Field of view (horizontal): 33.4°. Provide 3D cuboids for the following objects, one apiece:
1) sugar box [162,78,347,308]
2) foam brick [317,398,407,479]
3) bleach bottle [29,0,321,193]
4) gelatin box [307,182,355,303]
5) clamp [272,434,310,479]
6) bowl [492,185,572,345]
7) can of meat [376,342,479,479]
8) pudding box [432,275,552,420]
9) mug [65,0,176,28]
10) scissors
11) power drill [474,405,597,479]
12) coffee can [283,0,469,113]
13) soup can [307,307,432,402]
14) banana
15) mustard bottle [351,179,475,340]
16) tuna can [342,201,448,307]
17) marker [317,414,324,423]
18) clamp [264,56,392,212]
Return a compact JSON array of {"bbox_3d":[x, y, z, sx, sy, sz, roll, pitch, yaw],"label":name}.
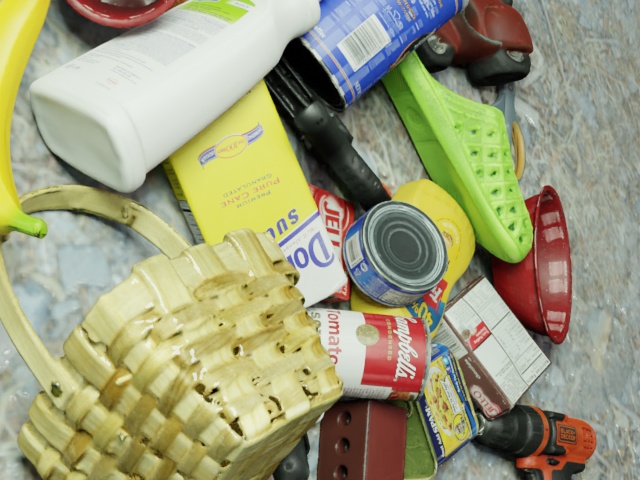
[{"bbox_3d":[-0.054,-0.026,0.808,0.093,0.048,0.176,-27,99,-17],"label":"sugar box"},{"bbox_3d":[0.035,0.172,0.873,0.051,0.053,0.078,22,64,-42],"label":"foam brick"},{"bbox_3d":[-0.077,-0.133,0.758,0.250,0.103,0.068,-39,140,-32],"label":"bleach bottle"},{"bbox_3d":[-0.006,0.001,0.890,0.073,0.030,0.089,23,64,-42],"label":"gelatin box"},{"bbox_3d":[-0.033,0.089,0.743,0.039,0.120,0.171,-15,97,-6],"label":"clamp"},{"bbox_3d":[0.214,0.027,1.086,0.161,0.055,0.162,-4,90,-65],"label":"bowl"},{"bbox_3d":[0.089,0.148,0.937,0.083,0.058,0.102,-24,98,-50],"label":"can of meat"},{"bbox_3d":[0.158,0.101,1.014,0.113,0.039,0.089,54,42,3],"label":"pudding box"},{"bbox_3d":[-0.125,-0.208,0.733,0.093,0.117,0.081,43,15,-16],"label":"mug"},{"bbox_3d":[0.192,-0.162,1.160,0.096,0.016,0.202,9,73,-46],"label":"scissors"},{"bbox_3d":[0.211,0.256,1.041,0.184,0.058,0.187,16,69,-40],"label":"power drill"},{"bbox_3d":[0.038,-0.189,0.887,0.140,0.103,0.102,-41,115,-7],"label":"coffee can"},{"bbox_3d":[0.030,0.090,0.845,0.102,0.069,0.068,6,72,-9],"label":"soup can"},{"bbox_3d":[-0.200,-0.080,0.673,0.037,0.069,0.198,66,15,-64],"label":"banana"},{"bbox_3d":[0.075,0.040,0.947,0.096,0.058,0.191,53,47,-26],"label":"mustard bottle"},{"bbox_3d":[0.064,0.011,0.893,0.086,0.034,0.086,13,59,-24],"label":"tuna can"},{"bbox_3d":[-0.043,0.118,0.827,0.121,0.020,0.020,29,60,-40],"label":"marker"},{"bbox_3d":[0.007,-0.081,0.870,0.209,0.036,0.165,49,6,-38],"label":"clamp"}]
